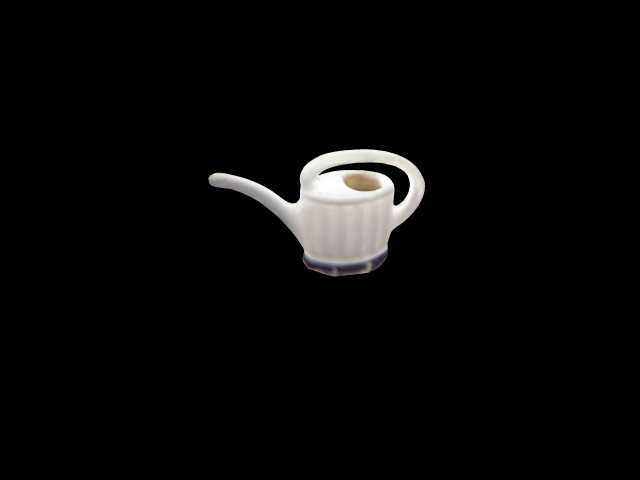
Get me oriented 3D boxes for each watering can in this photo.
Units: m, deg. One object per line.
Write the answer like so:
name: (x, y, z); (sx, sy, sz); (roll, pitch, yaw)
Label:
watering can: (0.003, -0.043, 0.850); (0.348, 0.219, 0.106); (-6, 33, -9)
